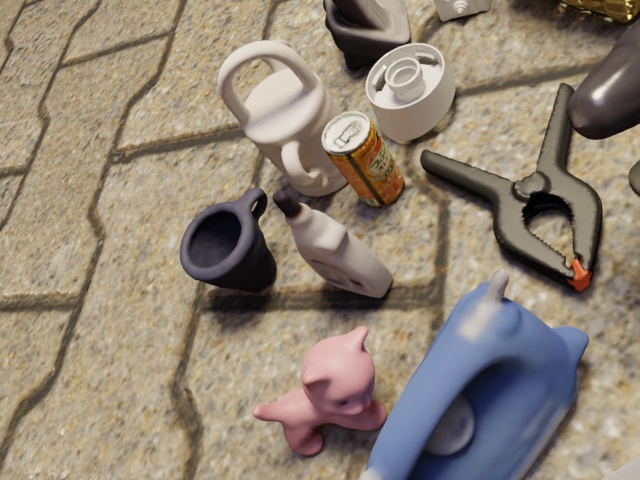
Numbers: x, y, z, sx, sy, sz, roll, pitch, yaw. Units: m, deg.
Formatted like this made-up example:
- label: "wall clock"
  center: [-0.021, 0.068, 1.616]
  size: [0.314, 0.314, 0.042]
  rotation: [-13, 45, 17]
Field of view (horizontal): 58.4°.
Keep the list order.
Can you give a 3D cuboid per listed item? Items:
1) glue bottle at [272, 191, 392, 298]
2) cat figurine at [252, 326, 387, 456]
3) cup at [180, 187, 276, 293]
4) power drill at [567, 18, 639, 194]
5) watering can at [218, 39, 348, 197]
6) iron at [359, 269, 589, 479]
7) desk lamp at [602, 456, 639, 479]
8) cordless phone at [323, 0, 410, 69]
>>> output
- label: "glue bottle"
  center: [0.005, 0.002, 0.531]
  size: [0.077, 0.174, 0.037]
  rotation: [15, 72, 35]
- label: "cat figurine"
  center: [0.002, 0.130, 0.496]
  size: [0.127, 0.118, 0.067]
  rotation: [-29, 53, 12]
- label: "cup"
  center: [-0.083, 0.007, 0.627]
  size: [0.091, 0.095, 0.118]
  rotation: [30, 81, 37]
- label: "power drill"
  center: [0.278, -0.108, 0.418]
  size: [0.229, 0.209, 0.075]
  rotation: [-45, 52, 0]
- label: "watering can"
  center: [-0.038, -0.142, 0.622]
  size: [0.101, 0.195, 0.172]
  rotation: [-38, 52, 5]
- label: "iron"
  center: [0.087, 0.141, 0.427]
  size: [0.118, 0.142, 0.258]
  rotation: [30, 81, 37]
- label: "desk lamp"
  center: [0.261, 0.116, 0.298]
  size: [0.203, 0.214, 0.117]
  rotation: [-36, 52, 7]
- label: "cordless phone"
  center: [0.034, -0.314, 0.684]
  size: [0.094, 0.186, 0.147]
  rotation: [-20, 56, 19]
